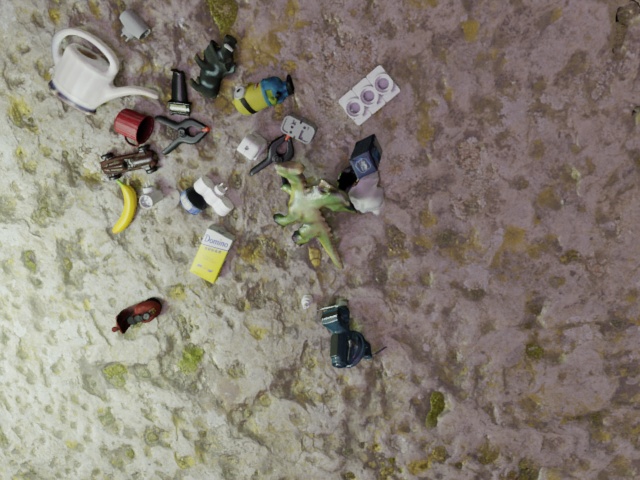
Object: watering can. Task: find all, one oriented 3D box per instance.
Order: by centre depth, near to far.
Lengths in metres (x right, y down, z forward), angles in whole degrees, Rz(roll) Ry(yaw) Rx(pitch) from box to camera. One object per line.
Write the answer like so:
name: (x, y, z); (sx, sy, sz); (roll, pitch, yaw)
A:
watering can: (-0.658, -0.464, 1.523); (0.347, 0.106, 0.221); (39, 113, -4)

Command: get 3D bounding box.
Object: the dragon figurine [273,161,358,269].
dragon figurine: (0.005, -0.075, 1.482); (0.406, 0.124, 0.240); (45, 146, -19)

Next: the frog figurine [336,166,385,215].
frog figurine: (0.130, -0.148, 1.509); (0.158, 0.125, 0.136); (18, 109, -36)
